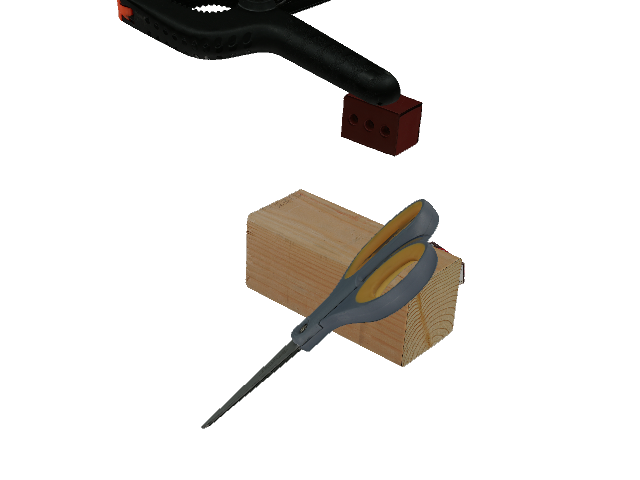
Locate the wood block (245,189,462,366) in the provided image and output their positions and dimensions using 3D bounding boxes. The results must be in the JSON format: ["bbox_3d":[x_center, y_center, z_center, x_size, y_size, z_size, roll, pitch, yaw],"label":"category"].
[{"bbox_3d":[0.029,0.034,1.083,0.206,0.091,0.090,25,37,33],"label":"wood block"}]

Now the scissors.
[{"bbox_3d":[0.002,0.056,0.636,0.016,0.202,0.096,42,2,-18],"label":"scissors"}]

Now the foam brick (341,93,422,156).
[{"bbox_3d":[0.069,-0.138,1.214,0.078,0.053,0.051,23,35,30],"label":"foam brick"}]

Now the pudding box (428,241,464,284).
[{"bbox_3d":[0.138,0.043,1.535,0.113,0.039,0.090,-15,24,-19],"label":"pudding box"}]

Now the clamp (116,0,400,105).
[{"bbox_3d":[-0.038,-0.153,0.743,0.210,0.164,0.036,-1,-42,-3],"label":"clamp"}]
